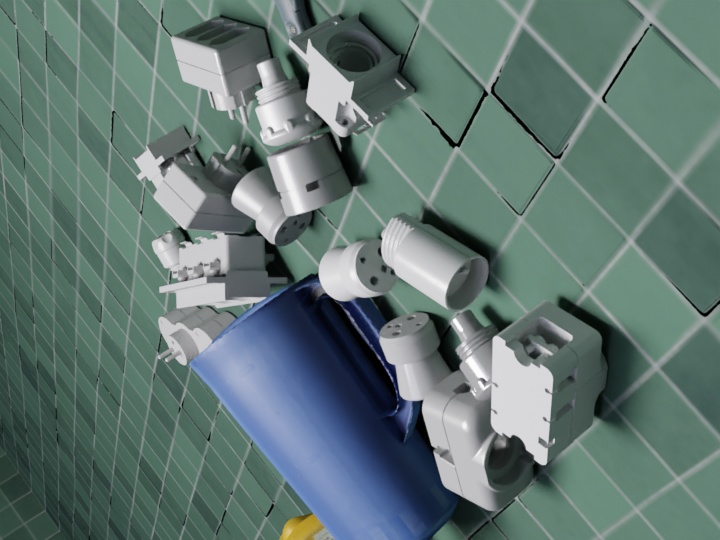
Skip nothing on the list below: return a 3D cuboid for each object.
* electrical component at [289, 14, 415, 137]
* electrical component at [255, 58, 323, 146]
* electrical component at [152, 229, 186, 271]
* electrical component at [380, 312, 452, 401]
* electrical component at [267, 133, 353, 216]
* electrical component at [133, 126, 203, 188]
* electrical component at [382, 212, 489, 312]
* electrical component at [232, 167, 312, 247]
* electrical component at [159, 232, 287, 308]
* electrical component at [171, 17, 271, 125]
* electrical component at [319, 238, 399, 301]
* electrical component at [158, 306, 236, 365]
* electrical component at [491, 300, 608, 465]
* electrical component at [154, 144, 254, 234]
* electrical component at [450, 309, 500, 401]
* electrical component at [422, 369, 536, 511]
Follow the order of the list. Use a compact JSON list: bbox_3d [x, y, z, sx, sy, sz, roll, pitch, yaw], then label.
[{"bbox_3d":[-0.008,-0.128,0.723,0.081,0.042,0.063,47,152,19],"label":"electrical component"},{"bbox_3d":[-0.058,-0.126,0.803,0.048,0.048,0.062,-8,103,59],"label":"electrical component"},{"bbox_3d":[-0.191,-0.011,1.134,0.035,0.035,0.061,-7,115,59],"label":"electrical component"},{"bbox_3d":[0.043,0.067,0.833,0.045,0.045,0.055,8,124,55],"label":"electrical component"},{"bbox_3d":[-0.039,-0.073,0.815,0.055,0.055,0.047,-1,113,58],"label":"electrical component"},{"bbox_3d":[-0.175,-0.095,1.018,0.063,0.042,0.081,57,152,-7],"label":"electrical component"},{"bbox_3d":[0.046,-0.009,0.755,0.081,0.043,0.043,34,144,36],"label":"electrical component"},{"bbox_3d":[-0.073,-0.052,0.897,0.055,0.045,0.045,44,149,22],"label":"electrical component"},{"bbox_3d":[-0.131,0.001,1.013,0.121,0.079,0.063,-10,81,60],"label":"electrical component"},{"bbox_3d":[-0.103,-0.150,0.844,0.066,0.047,0.076,26,139,44],"label":"electrical component"},{"bbox_3d":[0.000,0.000,0.834,0.055,0.045,0.045,-12,108,59],"label":"electrical component"},{"bbox_3d":[-0.185,0.079,1.171,0.138,0.074,0.052,10,126,54],"label":"electrical component"},{"bbox_3d":[0.123,0.071,0.701,0.050,0.056,0.089,34,144,36],"label":"electrical component"},{"bbox_3d":[-0.120,-0.076,0.927,0.047,0.083,0.075,43,110,24],"label":"electrical component"},{"bbox_3d":[0.088,0.057,0.756,0.062,0.048,0.048,56,152,16],"label":"electrical component"},{"bbox_3d":[0.093,0.129,0.809,0.059,0.054,0.095,19,133,49],"label":"electrical component"}]
